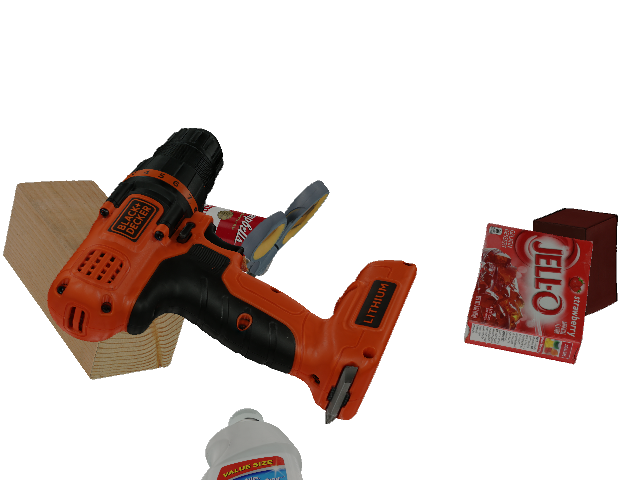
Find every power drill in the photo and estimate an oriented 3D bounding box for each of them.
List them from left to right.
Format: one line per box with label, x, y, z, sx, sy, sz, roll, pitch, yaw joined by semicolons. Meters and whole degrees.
power drill;-0.042;0.015;0.634;0.187;0.057;0.184;22;43;5

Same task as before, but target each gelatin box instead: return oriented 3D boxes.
gelatin box;0.139;0.033;0.709;0.073;0.089;0.030;11;-39;11

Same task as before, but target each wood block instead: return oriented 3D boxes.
wood block;-0.223;0.032;1.046;0.090;0.091;0.206;-5;36;-40

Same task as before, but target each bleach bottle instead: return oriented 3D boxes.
bleach bottle;-0.058;0.212;0.788;0.102;0.068;0.251;-4;28;-4

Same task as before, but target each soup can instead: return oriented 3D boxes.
soup can;-0.109;-0.003;1.248;0.102;0.068;0.068;13;4;19

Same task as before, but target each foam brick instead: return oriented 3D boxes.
foam brick;0.213;0.017;0.893;0.053;0.078;0.051;11;22;43

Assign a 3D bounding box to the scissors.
scissors;-0.060;0.021;0.918;0.202;0.016;0.096;-49;-12;35
